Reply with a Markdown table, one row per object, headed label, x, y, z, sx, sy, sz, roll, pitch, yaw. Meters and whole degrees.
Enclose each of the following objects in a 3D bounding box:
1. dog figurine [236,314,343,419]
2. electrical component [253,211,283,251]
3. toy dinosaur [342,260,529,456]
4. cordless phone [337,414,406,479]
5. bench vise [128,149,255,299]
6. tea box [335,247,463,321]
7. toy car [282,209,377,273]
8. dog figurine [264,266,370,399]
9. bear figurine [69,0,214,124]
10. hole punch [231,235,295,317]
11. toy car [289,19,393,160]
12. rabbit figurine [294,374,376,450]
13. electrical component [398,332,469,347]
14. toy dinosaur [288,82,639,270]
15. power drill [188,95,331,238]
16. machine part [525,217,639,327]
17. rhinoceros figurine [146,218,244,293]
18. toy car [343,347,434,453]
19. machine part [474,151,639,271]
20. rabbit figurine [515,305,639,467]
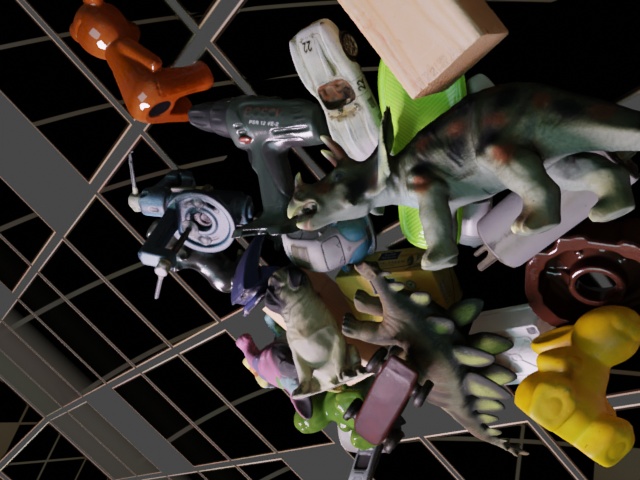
| label | x | y | z | sx | sy | sz | roll | pitch | yaw |
| --- | --- | --- | --- | --- | --- | --- | --- | --- | --- |
| dog figurine | -0.052 | 0.245 | 0.994 | 0.219 | 0.108 | 0.191 | 37 | 152 | 41 |
| electrical component | -0.086 | -0.022 | 0.919 | 0.063 | 0.021 | 0.093 | 23 | 140 | 17 |
| toy dinosaur | 0.176 | 0.185 | 0.779 | 0.199 | 0.105 | 0.470 | -8 | 132 | 34 |
| cordless phone | 0.078 | 0.402 | 1.044 | 0.147 | 0.184 | 0.088 | -20 | 117 | 41 |
| bench vise | -0.231 | -0.030 | 0.869 | 0.224 | 0.241 | 0.128 | 14 | 129 | 2 |
| tea box | 0.121 | 0.070 | 0.829 | 0.170 | 0.068 | 0.098 | -9 | 120 | 39 |
| toy car | -0.002 | -0.002 | 0.826 | 0.162 | 0.103 | 0.109 | 4 | 126 | 28 |
| dog figurine | -0.008 | 0.138 | 0.844 | 0.172 | 0.121 | 0.190 | 73 | 178 | -72 |
| bear figurine | -0.272 | -0.270 | 0.795 | 0.196 | 0.132 | 0.120 | 56 | 135 | 8 |
| hole punch | -0.111 | 0.060 | 0.926 | 0.092 | 0.116 | 0.142 | 44 | 152 | -3 |
| toy car | 0.033 | -0.180 | 0.691 | 0.074 | 0.056 | 0.201 | -12 | 117 | 39 |
| rabbit figurine | 0.030 | 0.306 | 1.019 | 0.170 | 0.159 | 0.121 | -18 | 113 | 20 |
| electrical component | 0.195 | 0.189 | 0.886 | 0.134 | 0.058 | 0.114 | 19 | 131 | 20 |
| toy dinosaur | 0.162 | -0.084 | 0.532 | 0.405 | 0.131 | 0.192 | -21 | 79 | 32 |
| power drill | -0.092 | -0.106 | 0.779 | 0.232 | 0.086 | 0.207 | -1 | 88 | 26 |
| machine part | 0.348 | 0.048 | 0.674 | 0.180 | 0.056 | 0.179 | 18 | 134 | 20 |
| rhinoceros figurine | -0.228 | 0.026 | 0.990 | 0.190 | 0.112 | 0.073 | 38 | 139 | -10 |
| toy car | 0.093 | 0.220 | 0.743 | 0.089 | 0.053 | 0.202 | 35 | 136 | 21 |
| machine part | 0.267 | -0.046 | 0.617 | 0.079 | 0.079 | 0.243 | 40 | 126 | -2 |
| rabbit figurine | 0.323 | 0.156 | 0.648 | 0.122 | 0.162 | 0.173 | 30 | 94 | 8 |
